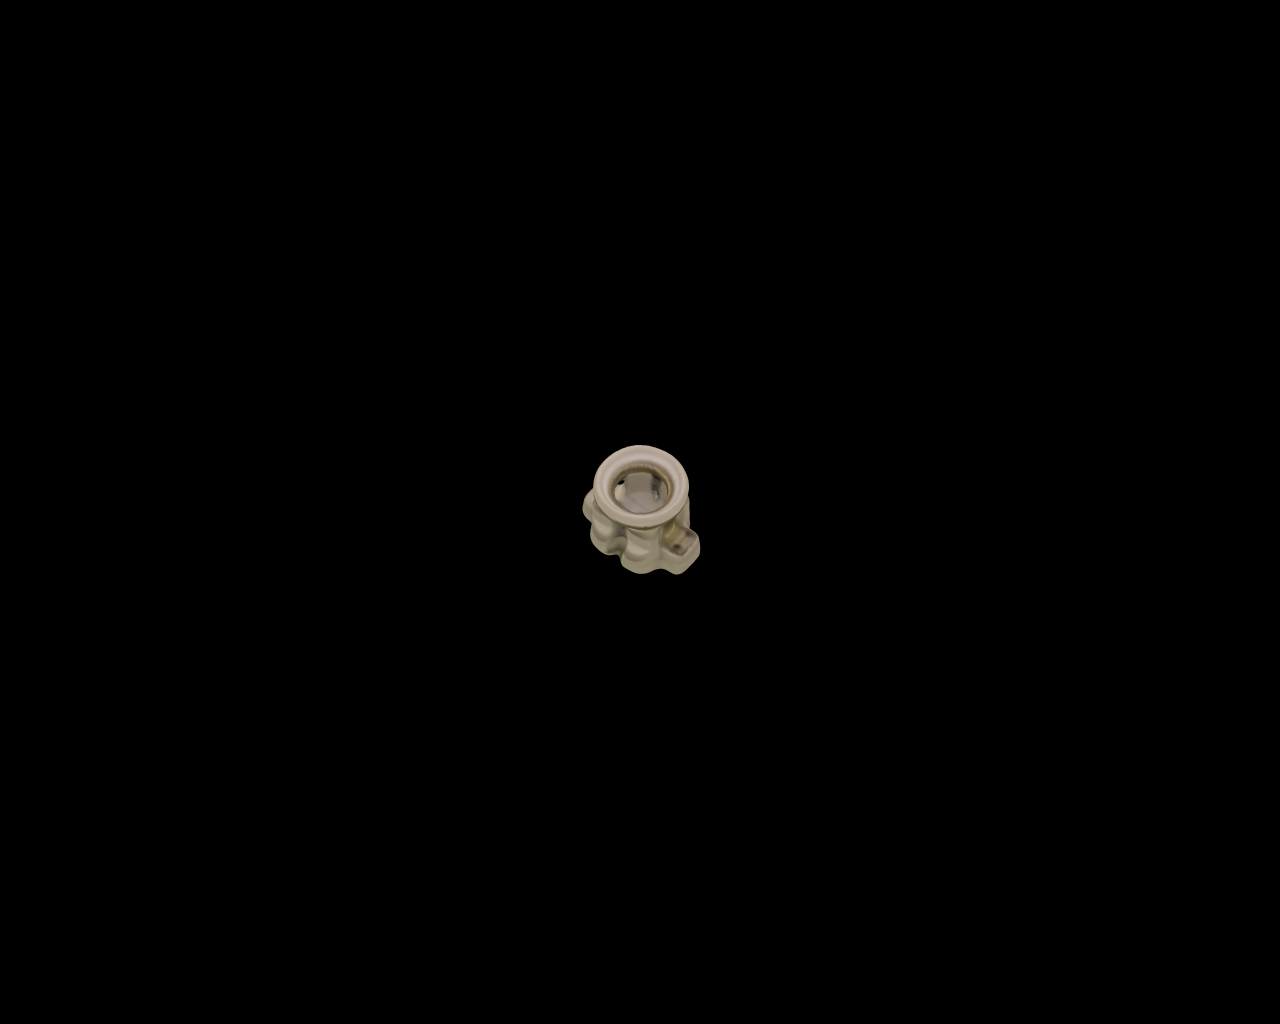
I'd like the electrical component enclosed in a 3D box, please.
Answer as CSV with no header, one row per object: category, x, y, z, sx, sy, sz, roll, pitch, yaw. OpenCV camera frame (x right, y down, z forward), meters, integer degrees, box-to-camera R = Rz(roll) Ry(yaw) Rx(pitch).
electrical component,0.001,-0.003,0.650,0.078,0.058,0.056,33,-29,21
